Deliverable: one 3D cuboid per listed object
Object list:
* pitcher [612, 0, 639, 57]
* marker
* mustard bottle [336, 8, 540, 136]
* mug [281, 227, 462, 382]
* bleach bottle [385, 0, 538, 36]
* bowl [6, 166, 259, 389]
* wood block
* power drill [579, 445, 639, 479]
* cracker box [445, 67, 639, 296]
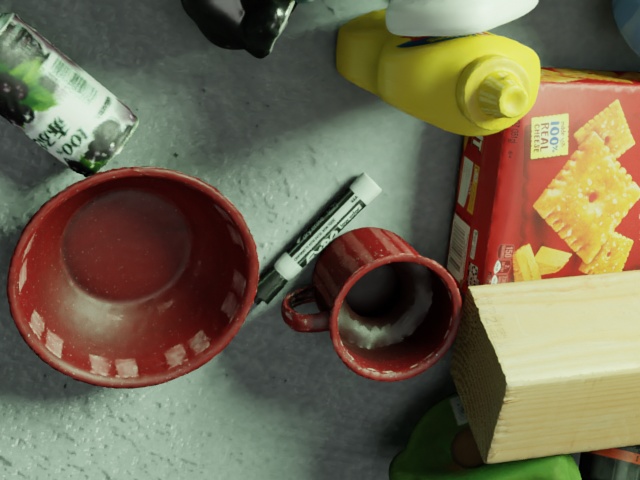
[{"bbox_3d":[0.270,-0.210,0.642,0.144,0.149,0.243,3,153,-15],"label":"pitcher"},{"bbox_3d":[-0.005,0.001,0.757,0.121,0.020,0.020,-45,113,4],"label":"marker"},{"bbox_3d":[0.078,-0.102,0.647,0.096,0.192,0.058,-1,109,-15],"label":"mustard bottle"},{"bbox_3d":[0.030,0.042,0.746,0.117,0.081,0.093,-11,111,-11],"label":"mug"},{"bbox_3d":[0.070,-0.243,0.570,0.102,0.068,0.251,-32,121,-50],"label":"bleach bottle"},{"bbox_3d":[-0.124,0.017,0.706,0.162,0.055,0.162,-7,118,-14],"label":"bowl"},{"bbox_3d":[0.205,0.083,0.739,0.206,0.090,0.091,-5,133,-10],"label":"wood block"},{"bbox_3d":[0.291,0.169,0.847,0.187,0.057,0.184,17,83,-23],"label":"power drill"},{"bbox_3d":[0.209,-0.038,0.770,0.213,0.072,0.164,1,110,-15],"label":"cracker box"}]
